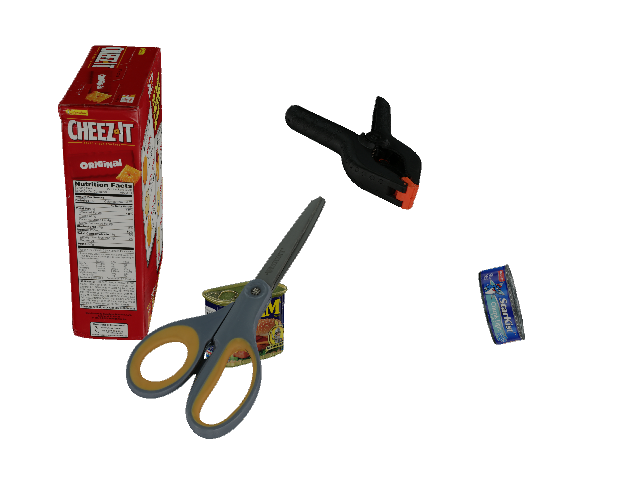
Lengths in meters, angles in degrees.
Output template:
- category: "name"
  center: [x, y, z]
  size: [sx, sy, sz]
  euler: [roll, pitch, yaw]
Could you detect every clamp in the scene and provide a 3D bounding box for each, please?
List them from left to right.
- category: "clamp"
  center: [0.039, -0.092, 1.068]
  size: [0.120, 0.039, 0.171]
  euler: [-8, 39, -17]

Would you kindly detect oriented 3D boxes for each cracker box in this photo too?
- category: "cracker box"
  center: [-0.179, -0.045, 0.934]
  size: [0.072, 0.214, 0.164]
  euler: [1, 27, -3]

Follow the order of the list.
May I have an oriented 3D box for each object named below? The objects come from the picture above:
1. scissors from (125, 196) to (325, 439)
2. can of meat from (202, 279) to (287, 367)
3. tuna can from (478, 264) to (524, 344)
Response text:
- category: "scissors"
  center: [-0.063, 0.040, 0.711]
  size: [0.096, 0.201, 0.016]
  euler: [7, -39, 10]
- category: "can of meat"
  center: [-0.090, 0.099, 1.282]
  size: [0.101, 0.084, 0.058]
  euler: [-10, 19, -37]
- category: "tuna can"
  center: [0.201, 0.072, 1.184]
  size: [0.034, 0.086, 0.086]
  euler: [-13, -3, 13]
